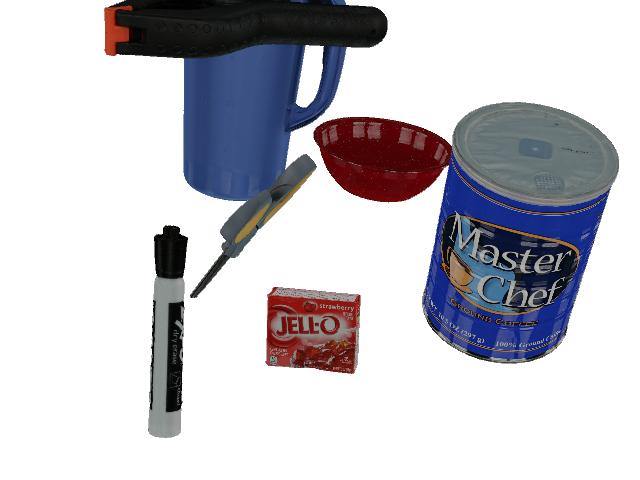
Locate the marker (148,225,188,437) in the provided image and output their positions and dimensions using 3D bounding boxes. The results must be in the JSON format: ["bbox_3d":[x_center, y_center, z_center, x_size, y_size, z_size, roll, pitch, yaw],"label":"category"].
[{"bbox_3d":[-0.087,0.052,0.606,0.020,0.121,0.020,3,10,-1],"label":"marker"}]

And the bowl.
[{"bbox_3d":[0.068,-0.087,1.211,0.162,0.055,0.162,7,27,-4],"label":"bowl"}]

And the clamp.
[{"bbox_3d":[-0.057,-0.141,0.666,0.171,0.039,0.120,-7,21,-26],"label":"clamp"}]

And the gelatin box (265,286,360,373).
[{"bbox_3d":[-0.007,0.087,1.030,0.089,0.073,0.030,5,15,10],"label":"gelatin box"}]

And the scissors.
[{"bbox_3d":[-0.073,0.006,0.830,0.202,0.016,0.096,-46,-5,34],"label":"scissors"}]

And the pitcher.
[{"bbox_3d":[-0.070,-0.166,1.095,0.144,0.243,0.149,-7,29,-26],"label":"pitcher"}]

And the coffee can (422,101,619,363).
[{"bbox_3d":[0.127,-0.004,0.700,0.102,0.140,0.103,3,40,-3],"label":"coffee can"}]
